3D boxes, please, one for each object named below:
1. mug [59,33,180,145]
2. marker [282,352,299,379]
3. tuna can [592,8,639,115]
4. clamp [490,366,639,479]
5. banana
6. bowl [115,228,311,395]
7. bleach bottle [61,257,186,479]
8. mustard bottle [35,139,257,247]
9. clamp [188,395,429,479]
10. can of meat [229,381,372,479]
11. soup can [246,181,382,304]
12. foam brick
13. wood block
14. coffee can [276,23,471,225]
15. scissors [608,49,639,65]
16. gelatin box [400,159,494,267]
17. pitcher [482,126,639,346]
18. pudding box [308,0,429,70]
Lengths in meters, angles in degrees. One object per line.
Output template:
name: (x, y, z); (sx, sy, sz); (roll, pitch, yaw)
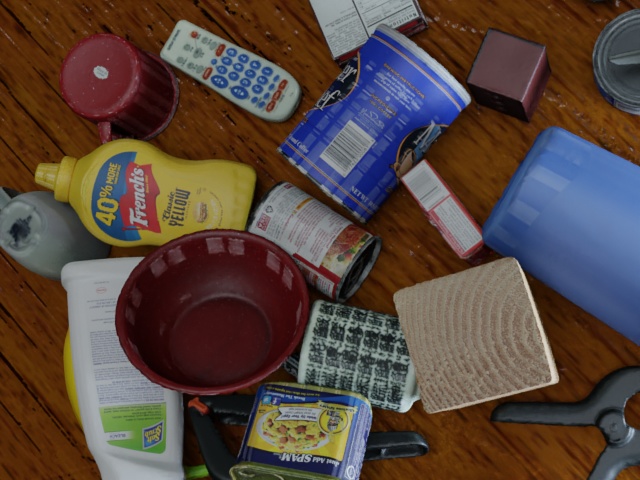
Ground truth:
mug: (-0.189, -0.131, 0.991); (0.093, 0.081, 0.117); (1, 83, 14)
marker: (-0.023, 0.111, 0.950); (0.121, 0.020, 0.020); (36, 92, 16)
tuna can: (0.273, -0.149, 0.898); (0.086, 0.033, 0.086); (-2, 82, 14)
clamp: (0.228, 0.148, 0.870); (0.171, 0.039, 0.120); (-38, 80, 1)
banana: (-0.186, 0.160, 0.980); (0.069, 0.037, 0.198); (-38, 77, -18)
bowl: (-0.087, 0.070, 0.896); (0.162, 0.055, 0.162); (-2, 54, 3)
bleach bottle: (-0.171, 0.143, 0.934); (0.102, 0.068, 0.251); (-4, 72, -6)
mustard bottle: (-0.157, -0.039, 0.952); (0.191, 0.058, 0.096); (13, 98, -4)
clamp: (-0.035, 0.198, 0.905); (0.210, 0.036, 0.164); (19, 58, 25)
can of meat: (-0.013, 0.166, 0.866); (0.102, 0.057, 0.084); (7, 55, 13)
soup can: (-0.006, 0.001, 0.934); (0.102, 0.068, 0.068); (32, 91, 16)
foam brick: (0.160, -0.139, 0.904); (0.053, 0.078, 0.051); (23, 90, 18)
wood block: (0.126, 0.077, 0.818); (0.091, 0.206, 0.090); (-17, 79, 11)
coffee can: (0.046, -0.098, 0.915); (0.103, 0.102, 0.140); (41, 94, 16)
scissors: (0.341, -0.140, 0.864); (0.201, 0.016, 0.096); (-22, 87, -5)
gelatin box: (0.109, -0.021, 0.904); (0.030, 0.073, 0.089); (-38, 76, 8)
pitcher: (0.257, 0.008, 0.822); (0.243, 0.149, 0.145); (31, 100, 8)
pudding box: (0.035, -0.224, 0.968); (0.090, 0.039, 0.113); (-24, 80, 10)
